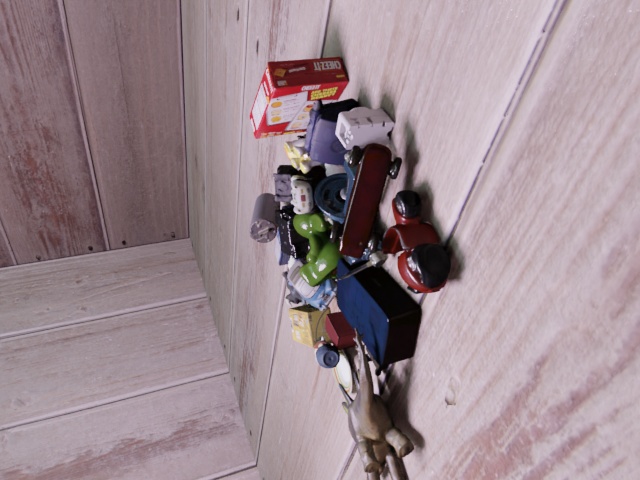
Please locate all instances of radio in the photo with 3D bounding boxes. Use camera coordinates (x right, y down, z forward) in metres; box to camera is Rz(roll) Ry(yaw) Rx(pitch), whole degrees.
[{"bbox_3d":[0.109,0.136,1.080,0.230,0.073,0.131,-128,33,-55],"label":"radio"}]

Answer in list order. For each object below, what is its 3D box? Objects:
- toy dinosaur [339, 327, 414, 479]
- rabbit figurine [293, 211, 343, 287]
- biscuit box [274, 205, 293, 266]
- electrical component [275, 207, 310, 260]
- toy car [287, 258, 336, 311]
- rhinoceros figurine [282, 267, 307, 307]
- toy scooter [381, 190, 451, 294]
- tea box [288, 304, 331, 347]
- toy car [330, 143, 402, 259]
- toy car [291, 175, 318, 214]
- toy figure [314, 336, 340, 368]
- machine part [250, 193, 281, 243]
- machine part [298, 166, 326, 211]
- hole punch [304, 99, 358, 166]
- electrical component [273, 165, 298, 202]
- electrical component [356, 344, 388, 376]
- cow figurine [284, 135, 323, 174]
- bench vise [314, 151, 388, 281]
[{"bbox_3d":[0.104,0.378,1.120,0.199,0.105,0.470,-120,20,-46],"label":"toy dinosaur"},{"bbox_3d":[-0.002,-0.004,1.202,0.170,0.121,0.159,56,142,16],"label":"rabbit figurine"},{"bbox_3d":[-0.086,-0.013,1.536,0.202,0.063,0.059,105,149,-48],"label":"biscuit box"},{"bbox_3d":[-0.069,-0.021,1.350,0.134,0.058,0.114,-155,57,-67],"label":"electrical component"},{"bbox_3d":[-0.028,0.100,1.339,0.109,0.103,0.162,-54,40,15],"label":"toy car"},{"bbox_3d":[-0.052,0.127,1.513,0.112,0.073,0.190,63,154,13],"label":"rhinoceros figurine"},{"bbox_3d":[0.151,0.018,0.909,0.135,0.075,0.184,117,142,-57],"label":"toy scooter"},{"bbox_3d":[-0.026,0.233,1.482,0.170,0.068,0.098,177,84,-68],"label":"tea box"},{"bbox_3d":[0.077,-0.067,0.931,0.053,0.089,0.202,-85,8,-74],"label":"toy car"},{"bbox_3d":[-0.038,-0.102,1.174,0.202,0.056,0.073,-111,15,-78],"label":"toy car"},{"bbox_3d":[0.013,0.277,1.325,0.154,0.058,0.064,165,103,-82],"label":"toy figure"},{"bbox_3d":[-0.153,-0.064,1.512,0.243,0.079,0.079,-91,3,-59],"label":"machine part"},{"bbox_3d":[-0.017,-0.092,1.330,0.179,0.056,0.179,169,90,-70],"label":"machine part"},{"bbox_3d":[0.037,-0.205,1.062,0.092,0.116,0.142,58,152,29],"label":"hole punch"},{"bbox_3d":[-0.078,-0.143,1.300,0.119,0.048,0.074,-63,-26,-66],"label":"electrical component"},{"bbox_3d":[0.114,0.237,1.148,0.102,0.045,0.078,105,150,-49],"label":"electrical component"},{"bbox_3d":[-0.028,-0.212,1.250,0.068,0.098,0.167,68,170,-23],"label":"cow figurine"},{"bbox_3d":[0.064,-0.064,1.034,0.240,0.129,0.224,93,161,-53],"label":"bench vise"}]
